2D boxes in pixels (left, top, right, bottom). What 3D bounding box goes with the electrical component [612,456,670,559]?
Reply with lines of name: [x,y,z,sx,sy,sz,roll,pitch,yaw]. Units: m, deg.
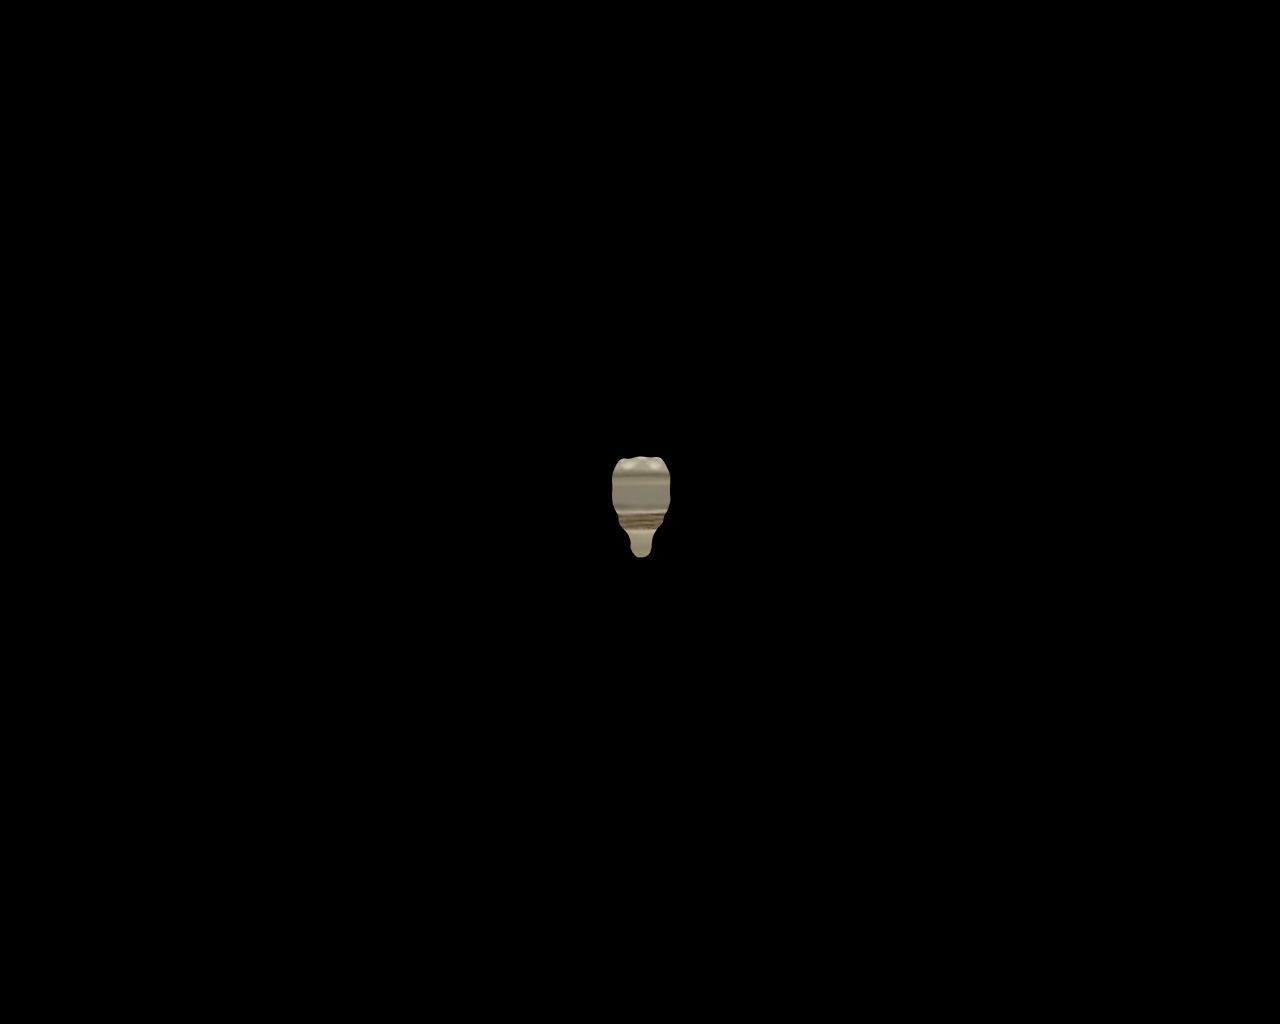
electrical component: [0.001,-0.003,0.650,0.035,0.061,0.035,0,0,0]
